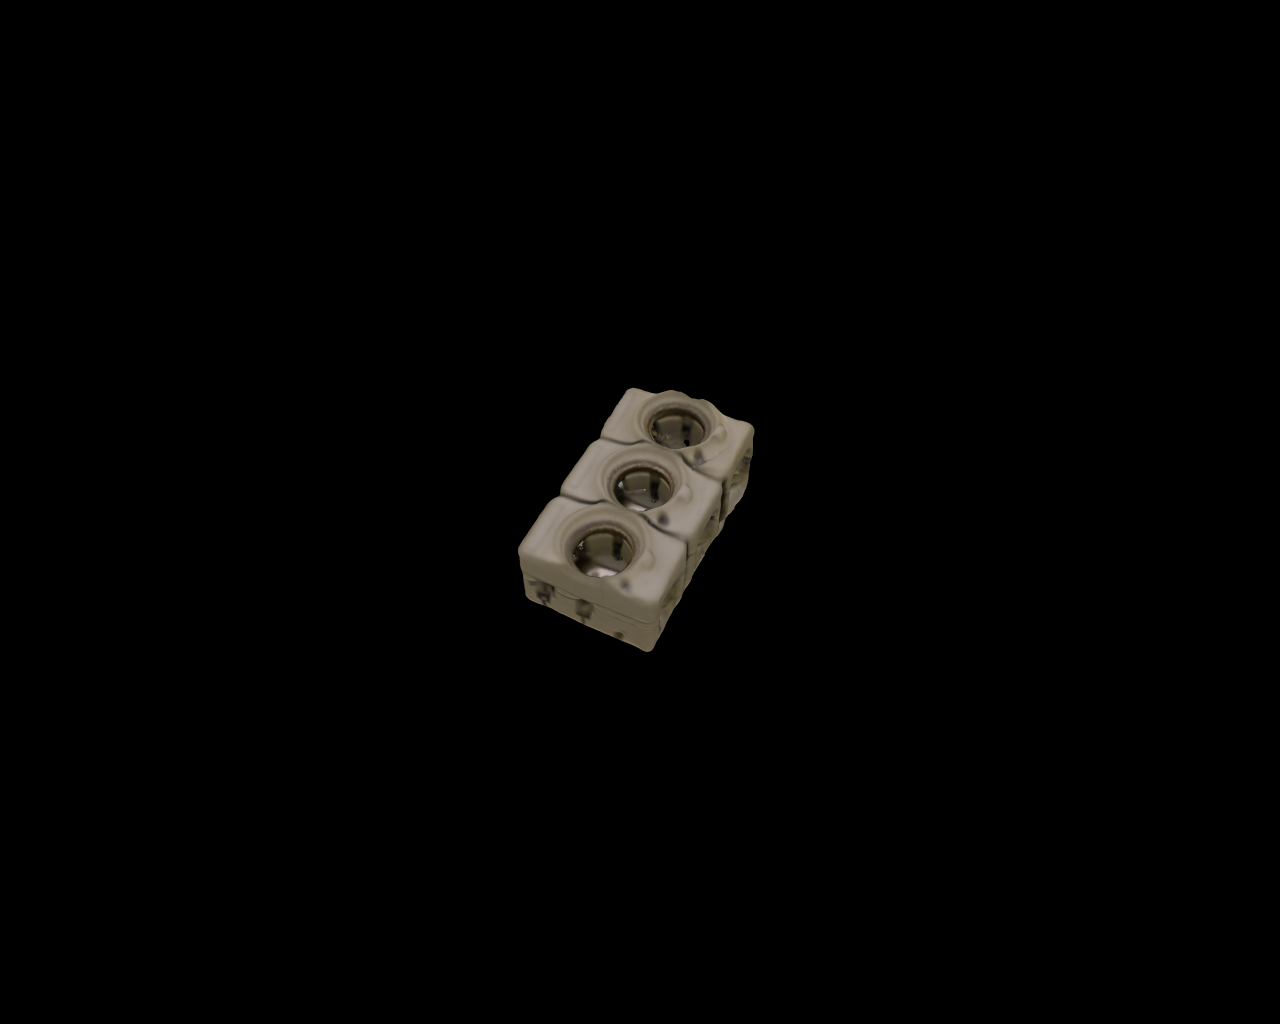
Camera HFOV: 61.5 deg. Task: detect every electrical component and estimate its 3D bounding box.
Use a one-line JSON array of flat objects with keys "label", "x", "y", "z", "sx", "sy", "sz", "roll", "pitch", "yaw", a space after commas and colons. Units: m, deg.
[{"label": "electrical component", "x": 0.001, "y": -0.003, "z": 0.650, "sx": 0.089, "sy": 0.150, "sz": 0.061, "roll": 21, "pitch": -36, "yaw": 16}]
